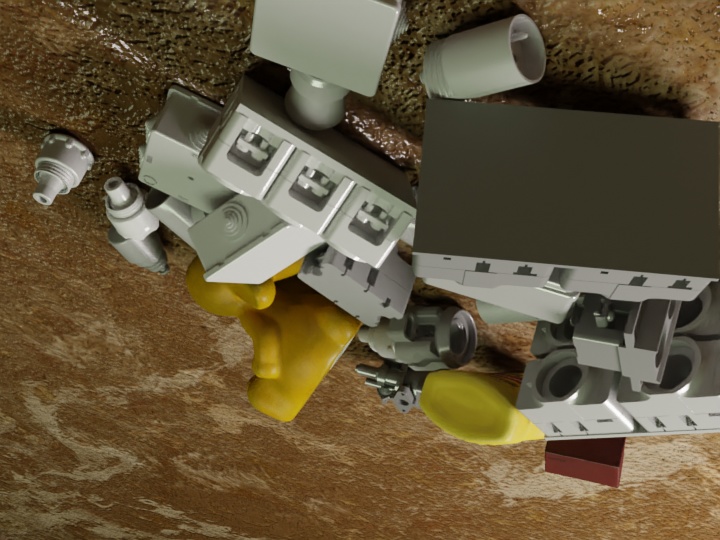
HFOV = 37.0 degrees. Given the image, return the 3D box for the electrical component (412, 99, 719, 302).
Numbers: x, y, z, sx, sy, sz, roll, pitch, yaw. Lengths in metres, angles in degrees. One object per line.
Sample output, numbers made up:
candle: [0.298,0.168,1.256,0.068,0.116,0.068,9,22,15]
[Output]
electrical component: [0.131,-0.043,0.699,0.186,0.105,0.060,5,162,3]

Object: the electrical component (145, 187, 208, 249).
electrical component: [-0.138,-0.051,0.955,0.079,0.043,0.077,-10,138,42]

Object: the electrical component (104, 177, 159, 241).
electrical component: [-0.214,-0.059,0.988,0.043,0.043,0.062,7,147,23]

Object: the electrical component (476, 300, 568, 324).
electrical component: [0.142,0.021,0.901,0.081,0.043,0.043,-7,140,39]

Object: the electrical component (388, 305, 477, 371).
electrical component: [0.072,0.063,0.999,0.057,0.058,0.078,-4,153,36]

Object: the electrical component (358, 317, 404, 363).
electrical component: [0.027,0.064,1.044,0.062,0.048,0.048,4,147,40]

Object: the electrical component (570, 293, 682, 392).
electrical component: [0.197,0.014,0.775,0.063,0.121,0.078,9,149,25]

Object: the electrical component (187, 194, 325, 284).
electrical component: [-0.081,-0.031,0.883,0.100,0.048,0.100,-32,165,21]

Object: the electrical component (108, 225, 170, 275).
electrical component: [-0.212,-0.023,1.051,0.040,0.040,0.078,0,144,32]

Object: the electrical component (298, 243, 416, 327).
electrical component: [0.000,0.000,0.941,0.089,0.055,0.050,36,147,-25]

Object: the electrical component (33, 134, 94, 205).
electrical component: [-0.270,-0.087,0.958,0.048,0.062,0.048,15,150,9]

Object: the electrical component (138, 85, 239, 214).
electrical component: [-0.129,-0.092,0.876,0.100,0.048,0.099,25,151,-7]

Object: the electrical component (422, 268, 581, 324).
electrical component: [0.111,-0.031,0.768,0.109,0.108,0.056,17,153,6]

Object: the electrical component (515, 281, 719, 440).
electrical component: [0.224,0.073,0.873,0.186,0.105,0.060,-12,137,43]

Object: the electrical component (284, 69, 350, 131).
electrical component: [-0.028,-0.131,0.752,0.045,0.045,0.055,20,150,0]

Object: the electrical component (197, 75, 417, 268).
electrical component: [-0.039,-0.070,0.797,0.150,0.089,0.061,30,108,-16]

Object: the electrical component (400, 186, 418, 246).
electrical component: [0.073,-0.037,0.848,0.077,0.043,0.079,29,149,-14]

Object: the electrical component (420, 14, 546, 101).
electrical component: [0.073,-0.132,0.689,0.081,0.043,0.043,-8,140,40]

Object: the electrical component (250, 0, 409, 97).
electrical component: [-0.018,-0.167,0.682,0.100,0.048,0.099,20,151,0]
